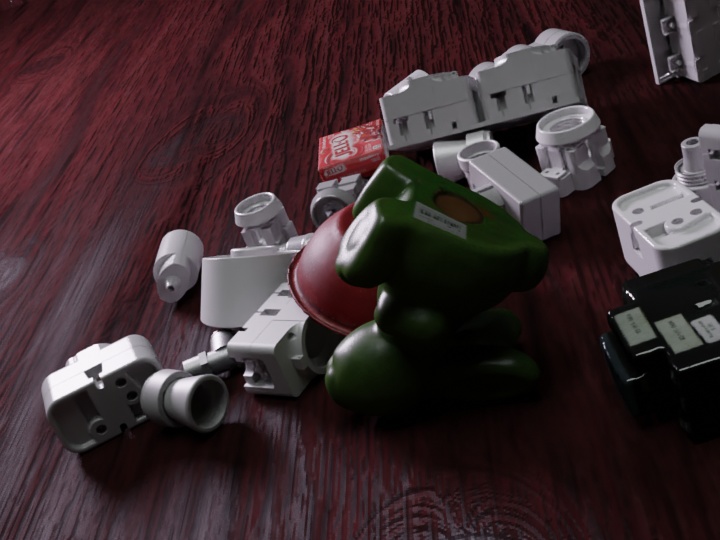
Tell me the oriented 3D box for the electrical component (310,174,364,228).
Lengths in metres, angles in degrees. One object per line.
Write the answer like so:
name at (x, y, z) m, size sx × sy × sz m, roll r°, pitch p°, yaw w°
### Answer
electrical component at (-0.020, -0.062, 1.035) m, size 0.066 × 0.048 × 0.055 m, roll -12°, pitch 21°, yaw 18°

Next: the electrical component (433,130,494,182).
electrical component at (0.102, -0.108, 1.030) m, size 0.055 × 0.045 × 0.045 m, roll -13°, pitch 29°, yaw 15°

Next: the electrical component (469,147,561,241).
electrical component at (0.113, -0.055, 0.902) m, size 0.076 × 0.047 × 0.083 m, roll -23°, pitch 39°, yaw -16°

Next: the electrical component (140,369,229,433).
electrical component at (-0.135, 0.100, 0.827) m, size 0.055 × 0.045 × 0.045 m, roll 2°, pitch 36°, yaw 38°

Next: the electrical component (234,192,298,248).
electrical component at (-0.091, -0.041, 1.035) m, size 0.048 × 0.055 × 0.066 m, roll -8°, pitch 30°, yaw 24°

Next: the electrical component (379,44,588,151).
electrical component at (0.123, -0.169, 1.063) m, size 0.186 × 0.060 × 0.105 m, roll -12°, pitch 2°, yaw 17°

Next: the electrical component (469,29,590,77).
electrical component at (0.174, -0.218, 1.169) m, size 0.138 × 0.052 × 0.074 m, roll -29°, pitch 28°, yaw -14°

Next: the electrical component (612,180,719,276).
electrical component at (0.224, -0.016, 0.764) m, size 0.054 × 0.059 × 0.095 m, roll -22°, pitch 27°, yaw -1°

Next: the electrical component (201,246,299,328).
electrical component at (-0.091, 0.012, 0.933) m, size 0.099 × 0.064 × 0.099 m, roll -4°, pitch 3°, yaw 0°

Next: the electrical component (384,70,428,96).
electrical component at (0.059, -0.186, 1.191) m, size 0.047 × 0.055 × 0.055 m, roll -35°, pitch 30°, yaw -17°

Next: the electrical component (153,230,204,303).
electrical component at (-0.177, -0.002, 1.039) m, size 0.043 × 0.043 × 0.081 m, roll -17°, pitch 28°, yaw 8°

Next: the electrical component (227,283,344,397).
electrical component at (-0.051, 0.053, 0.844) m, size 0.056 × 0.050 × 0.089 m, roll 0°, pitch 34°, yaw 35°

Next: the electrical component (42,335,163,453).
electrical component at (-0.206, 0.097, 0.872) m, size 0.095 × 0.053 × 0.059 m, roll -27°, pitch 28°, yaw -10°

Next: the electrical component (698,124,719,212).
electrical component at (0.291, -0.071, 0.781) m, size 0.050 × 0.089 × 0.056 m, roll -36°, pitch 31°, yaw -25°

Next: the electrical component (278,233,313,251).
electrical component at (-0.058, -0.014, 0.987) m, size 0.061 × 0.035 × 0.035 m, roll -10°, pitch 30°, yaw 28°

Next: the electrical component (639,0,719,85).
electrical component at (0.319, -0.248, 1.044) m, size 0.079 × 0.121 × 0.063 m, roll -27°, pitch 30°, yaw -11°

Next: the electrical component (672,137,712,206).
electrical component at (0.263, -0.072, 0.833) m, size 0.048 × 0.062 × 0.048 m, roll -17°, pitch 28°, yaw 9°

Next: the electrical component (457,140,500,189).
electrical component at (0.115, -0.090, 0.988) m, size 0.040 × 0.046 × 0.040 m, roll -17°, pitch 28°, yaw 9°

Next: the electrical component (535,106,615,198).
electrical component at (0.189, -0.109, 0.958) m, size 0.078 × 0.057 × 0.058 m, roll -37°, pitch 31°, yaw -28°
